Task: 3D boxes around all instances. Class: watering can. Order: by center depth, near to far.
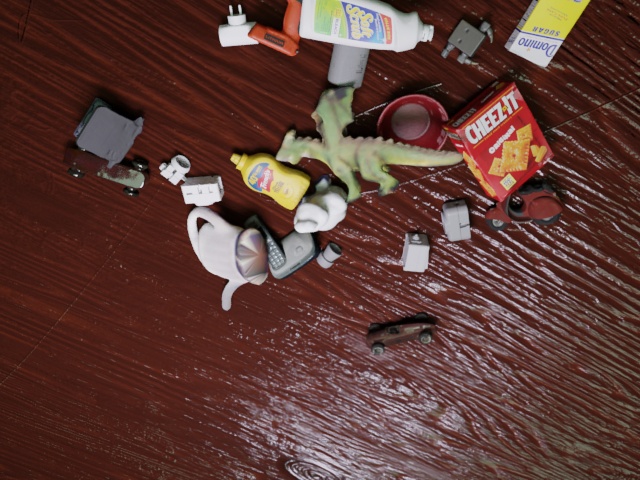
[{"bbox_3d":[-0.226,0.064,1.328,0.225,0.106,0.340,9,130,33],"label":"watering can"}]

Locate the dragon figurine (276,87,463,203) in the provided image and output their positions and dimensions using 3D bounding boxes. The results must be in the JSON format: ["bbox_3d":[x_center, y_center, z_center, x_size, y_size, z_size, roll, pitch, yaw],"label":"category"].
[{"bbox_3d":[0.079,-0.219,1.117,0.407,0.125,0.239,-14,121,35],"label":"dragon figurine"}]

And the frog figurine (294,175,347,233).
[{"bbox_3d":[0.004,-0.062,1.225,0.136,0.163,0.121,-29,118,18],"label":"frog figurine"}]
